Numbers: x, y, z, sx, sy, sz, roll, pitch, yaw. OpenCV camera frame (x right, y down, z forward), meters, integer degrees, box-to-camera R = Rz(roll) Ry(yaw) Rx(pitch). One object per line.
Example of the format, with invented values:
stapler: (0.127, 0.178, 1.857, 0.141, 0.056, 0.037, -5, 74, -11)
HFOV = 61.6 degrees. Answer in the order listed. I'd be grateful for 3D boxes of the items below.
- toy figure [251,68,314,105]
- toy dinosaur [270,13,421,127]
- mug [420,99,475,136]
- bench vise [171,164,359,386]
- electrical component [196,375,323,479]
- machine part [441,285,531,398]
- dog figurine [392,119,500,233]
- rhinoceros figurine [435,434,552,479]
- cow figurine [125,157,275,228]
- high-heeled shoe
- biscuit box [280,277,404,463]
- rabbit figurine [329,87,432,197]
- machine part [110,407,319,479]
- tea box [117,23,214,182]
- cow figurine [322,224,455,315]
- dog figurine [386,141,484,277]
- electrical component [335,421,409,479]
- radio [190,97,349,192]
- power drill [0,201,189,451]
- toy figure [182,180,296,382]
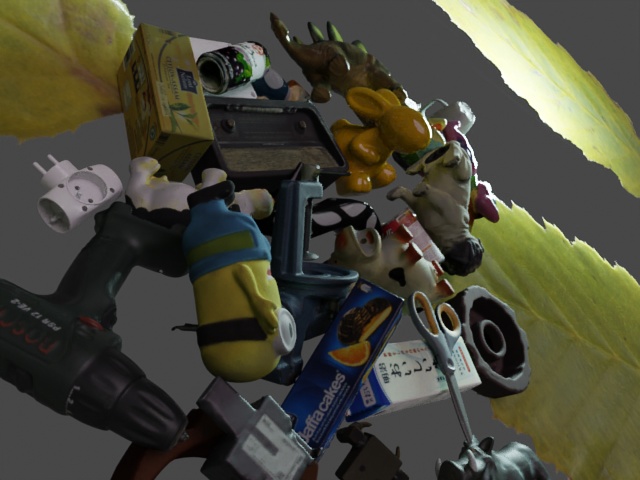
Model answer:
toy figure: (-0.066, -0.234, 0.863, 0.154, 0.058, 0.064, 18, 89, -33)
toy dinosaur: (0.074, -0.292, 0.975, 0.471, 0.105, 0.199, 19, 39, -46)
mug: (0.260, -0.244, 1.112, 0.081, 0.107, 0.109, -3, 66, -44)
bench vise: (-0.035, 0.032, 0.617, 0.223, 0.129, 0.240, -1, 98, -49)
electrical component: (-0.062, 0.172, 0.454, 0.119, 0.048, 0.075, 43, 42, -8)
machine part: (0.266, 0.165, 0.867, 0.179, 0.056, 0.179, 22, 50, -29)
dog figurine: (0.245, -0.113, 1.010, 0.191, 0.108, 0.219, -11, 72, -46)
rhinoceros figurine: (0.236, 0.315, 0.720, 0.190, 0.073, 0.112, 8, 58, -38)
cow figurine: (-0.138, -0.030, 0.615, 0.167, 0.068, 0.098, 9, 64, -9)
high-heeled shoe: (-0.002, -0.002, 0.757, 0.248, 0.086, 0.145, 36, 77, -42)
biscuit box: (0.021, 0.143, 0.597, 0.063, 0.059, 0.202, 27, 67, 16)
rabbit figurine: (0.099, -0.163, 0.852, 0.122, 0.173, 0.162, -9, 85, -42)
machine part: (-0.094, 0.266, 0.460, 0.201, 0.087, 0.201, 34, 46, -18)
tea box: (-0.196, -0.169, 0.669, 0.068, 0.098, 0.169, 2, 62, -40)
cow figurine: (0.089, 0.043, 0.760, 0.194, 0.127, 0.086, 40, 17, -36)
dog figurine: (0.233, -0.053, 0.921, 0.172, 0.121, 0.190, -45, 108, -9)
electrical component: (0.060, 0.262, 0.630, 0.102, 0.045, 0.078, 39, 71, -9)
radio: (-0.077, -0.130, 0.762, 0.229, 0.073, 0.131, -10, 69, -45)
power drill: (-0.190, 0.065, 0.492, 0.232, 0.086, 0.207, 22, 45, 1)
toy figure: (-0.082, 0.039, 0.495, 0.180, 0.089, 0.082, 68, 14, 12)
